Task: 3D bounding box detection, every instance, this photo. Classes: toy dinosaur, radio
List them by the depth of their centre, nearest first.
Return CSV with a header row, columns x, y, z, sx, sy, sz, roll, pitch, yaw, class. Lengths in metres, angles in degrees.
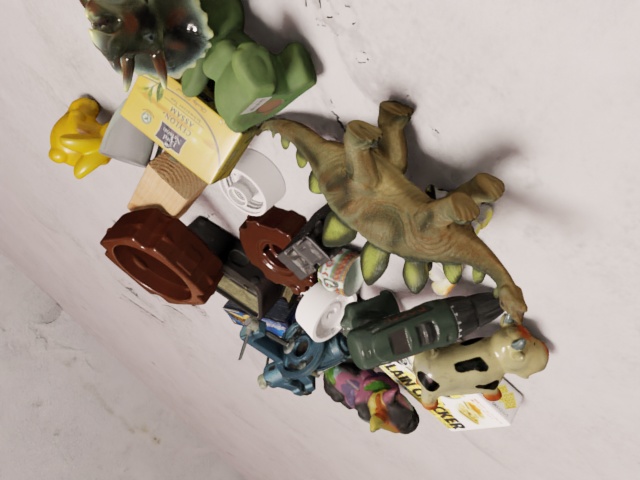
x,y,z,sx,sy,sz,roll,pitch,yaw,class
-0.244,-0.306,0.642,0.405,0.131,0.191,46,148,47,toy dinosaur
0.060,-0.060,0.656,0.472,0.105,0.198,47,141,31,toy dinosaur
-0.190,0.056,1.116,0.230,0.073,0.131,31,146,12,radio

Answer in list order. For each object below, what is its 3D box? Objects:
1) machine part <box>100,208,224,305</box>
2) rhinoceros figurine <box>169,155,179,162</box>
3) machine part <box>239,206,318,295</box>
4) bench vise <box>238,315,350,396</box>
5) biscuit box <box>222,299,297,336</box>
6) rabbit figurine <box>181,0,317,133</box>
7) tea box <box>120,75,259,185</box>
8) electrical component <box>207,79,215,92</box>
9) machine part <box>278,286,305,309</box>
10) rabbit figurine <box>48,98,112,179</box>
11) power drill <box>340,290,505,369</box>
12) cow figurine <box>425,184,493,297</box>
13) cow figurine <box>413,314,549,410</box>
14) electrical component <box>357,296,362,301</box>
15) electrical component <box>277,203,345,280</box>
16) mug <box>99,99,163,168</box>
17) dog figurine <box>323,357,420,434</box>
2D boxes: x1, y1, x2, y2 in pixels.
x,y,z,sx,sy,sz,roll,pitch,yaw,class
-0.300,0.034,1.032,0.202,0.087,0.200,-7,135,43,machine part
-0.221,-0.183,0.860,0.190,0.073,0.112,26,146,19,rhinoceros figurine
-0.066,0.018,0.966,0.180,0.056,0.179,26,144,21,machine part
-0.071,0.212,1.028,0.224,0.129,0.240,-20,137,34,bench vise
-0.121,0.163,1.187,0.203,0.063,0.059,6,137,40,biscuit box
-0.105,-0.234,0.672,0.159,0.121,0.170,-29,87,52,rabbit figurine
-0.186,-0.171,0.770,0.170,0.068,0.098,37,114,1,tea box
-0.144,-0.224,0.782,0.094,0.021,0.063,41,148,-4,electrical component
-0.024,0.128,1.074,0.139,0.039,0.084,34,139,12,machine part
-0.412,-0.190,0.994,0.173,0.162,0.121,2,122,19,rabbit figurine
0.134,0.124,0.814,0.207,0.232,0.086,-170,64,-70,power drill
0.158,0.006,0.717,0.098,0.068,0.167,33,143,21,cow figurine
0.234,0.176,0.791,0.195,0.085,0.127,-10,128,9,cow figurine
0.055,0.140,1.002,0.102,0.045,0.078,19,143,29,electrical component
-0.002,-0.002,0.823,0.058,0.115,0.134,46,145,-6,electrical component
-0.314,-0.183,0.931,0.081,0.107,0.109,17,180,40,mug
0.093,0.293,1.021,0.192,0.108,0.219,33,173,5,dog figurine
